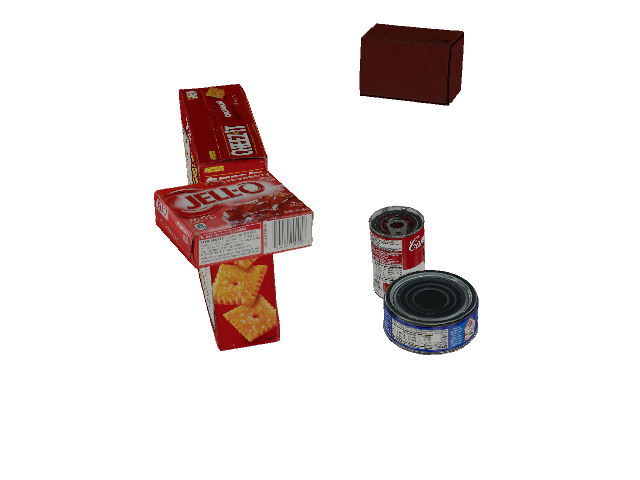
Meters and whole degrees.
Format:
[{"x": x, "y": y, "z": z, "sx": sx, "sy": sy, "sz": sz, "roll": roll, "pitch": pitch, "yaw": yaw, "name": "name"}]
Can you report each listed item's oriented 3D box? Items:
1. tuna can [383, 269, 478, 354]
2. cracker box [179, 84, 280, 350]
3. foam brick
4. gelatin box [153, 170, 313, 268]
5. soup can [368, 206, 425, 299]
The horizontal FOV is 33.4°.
[{"x": 0.099, "y": 0.063, "z": 0.957, "sx": 0.086, "sy": 0.034, "sz": 0.086, "roll": -3, "pitch": 33, "yaw": 1, "name": "tuna can"}, {"x": -0.090, "y": -0.025, "z": 1.063, "sx": 0.072, "sy": 0.214, "sz": 0.164, "roll": -8, "pitch": 34, "yaw": -10, "name": "cracker box"}, {"x": 0.076, "y": -0.147, "z": 0.888, "sx": 0.078, "sy": 0.051, "sz": 0.053, "roll": 9, "pitch": 26, "yaw": 17, "name": "foam brick"}, {"x": -0.060, "y": -0.016, "z": 0.726, "sx": 0.089, "sy": 0.030, "sz": 0.073, "roll": -11, "pitch": 30, "yaw": -25, "name": "gelatin box"}, {"x": 0.096, "y": 0.018, "z": 1.326, "sx": 0.068, "sy": 0.102, "sz": 0.068, "roll": -4, "pitch": 34, "yaw": 2, "name": "soup can"}]
